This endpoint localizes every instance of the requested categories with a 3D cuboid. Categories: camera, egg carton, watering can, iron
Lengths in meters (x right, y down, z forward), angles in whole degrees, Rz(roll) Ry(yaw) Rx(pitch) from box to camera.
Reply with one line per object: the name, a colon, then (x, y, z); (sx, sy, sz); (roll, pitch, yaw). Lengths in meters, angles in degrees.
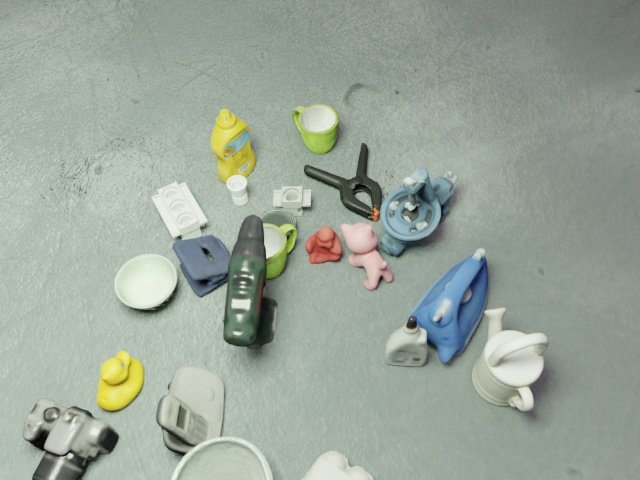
camera: (-0.437, 0.350, 0.956); (0.143, 0.101, 0.137); (15, 59, 11)
egg carton: (0.011, 0.420, 0.916); (0.107, 0.069, 0.150); (28, 62, 18)
watering can: (0.322, 0.200, 0.977); (0.101, 0.194, 0.172); (-29, 61, -16)
iron: (0.262, 0.094, 1.079); (0.118, 0.141, 0.259); (29, 62, 19)

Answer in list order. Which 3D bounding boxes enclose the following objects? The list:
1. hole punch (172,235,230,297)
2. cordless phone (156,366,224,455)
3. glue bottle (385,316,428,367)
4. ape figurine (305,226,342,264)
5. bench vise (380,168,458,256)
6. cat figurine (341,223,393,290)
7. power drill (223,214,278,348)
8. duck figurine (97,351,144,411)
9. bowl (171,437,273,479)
hole punch: (-0.232, 0.040, 1.158); (0.101, 0.091, 0.108); (-30, 61, -16)
cordless phone: (-0.221, 0.270, 0.952); (0.094, 0.185, 0.147); (-3, 57, 0)
glue bottle: (0.157, 0.176, 1.009); (0.078, 0.173, 0.037); (4, 57, 5)
ape figurine: (0.011, 0.004, 1.174); (0.077, 0.092, 0.076); (30, 63, 19)
bench vise: (0.198, -0.092, 1.154); (0.121, 0.220, 0.208); (23, 60, 16)
cat figurine: (0.095, 0.019, 1.146); (0.067, 0.118, 0.127); (-28, 60, -15)
power drill: (-0.126, 0.099, 1.046); (0.075, 0.208, 0.229); (2, 57, 3)
duck figurine: (-0.367, 0.249, 1.029); (0.077, 0.086, 0.105); (17, 59, 13)
bowl: (-0.155, 0.410, 0.924); (0.167, 0.075, 0.167); (-1, 57, 1)
